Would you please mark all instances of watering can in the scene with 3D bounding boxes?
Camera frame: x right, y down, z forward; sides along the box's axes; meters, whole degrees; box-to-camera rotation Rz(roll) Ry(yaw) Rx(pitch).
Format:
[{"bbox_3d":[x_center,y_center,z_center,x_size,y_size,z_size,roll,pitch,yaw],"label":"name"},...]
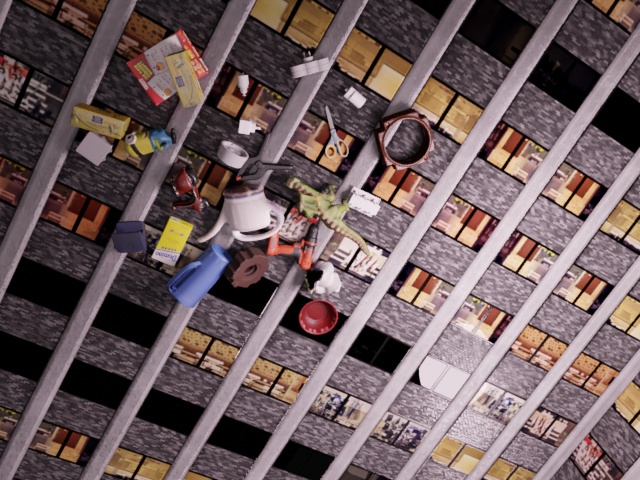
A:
[{"bbox_3d":[-0.311,-0.095,1.924,0.347,0.106,0.221,-7,110,5],"label":"watering can"}]

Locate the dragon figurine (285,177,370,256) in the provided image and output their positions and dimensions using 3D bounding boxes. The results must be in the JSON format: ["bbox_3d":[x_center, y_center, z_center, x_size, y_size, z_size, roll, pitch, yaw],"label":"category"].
[{"bbox_3d":[0.006,-0.094,1.862,0.243,0.417,0.120,-1,135,-47],"label":"dragon figurine"}]

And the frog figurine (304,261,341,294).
[{"bbox_3d":[0.019,0.152,2.066,0.159,0.124,0.136,7,104,-48],"label":"frog figurine"}]
